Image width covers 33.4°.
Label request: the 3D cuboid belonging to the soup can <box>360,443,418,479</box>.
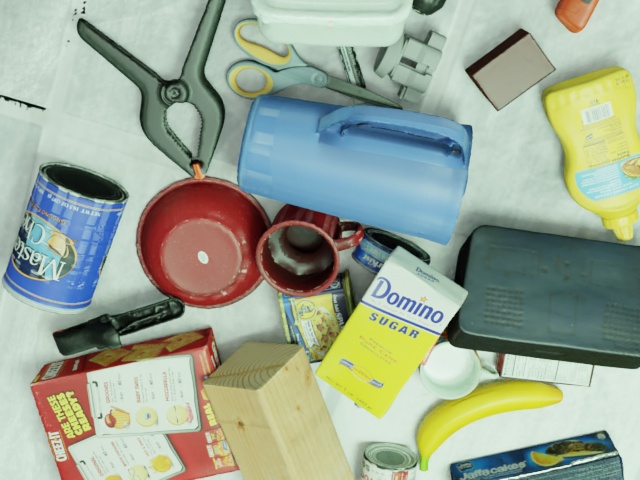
[{"bbox_3d":[0.080,0.307,1.296,0.068,0.068,0.102,6,106,-2],"label":"soup can"}]

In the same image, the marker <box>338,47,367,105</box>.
[{"bbox_3d":[0.029,-0.208,1.167,0.020,0.020,0.121,-16,106,5],"label":"marker"}]

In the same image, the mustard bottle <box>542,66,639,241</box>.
[{"bbox_3d":[0.316,-0.088,1.181,0.096,0.058,0.191,-18,106,5],"label":"mustard bottle"}]

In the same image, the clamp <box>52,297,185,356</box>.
[{"bbox_3d":[-0.237,0.101,1.222,0.172,0.120,0.039,-10,94,45],"label":"clamp"}]

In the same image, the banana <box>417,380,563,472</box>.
[{"bbox_3d":[0.192,0.208,1.285,0.198,0.037,0.069,-28,123,9],"label":"banana"}]

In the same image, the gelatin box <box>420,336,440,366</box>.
[{"bbox_3d":[0.121,0.093,1.220,0.030,0.089,0.073,23,105,-6],"label":"gelatin box"}]

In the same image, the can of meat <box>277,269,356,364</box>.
[{"bbox_3d":[0.001,0.092,1.238,0.084,0.057,0.102,-10,107,5],"label":"can of meat"}]

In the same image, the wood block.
[{"bbox_3d":[-0.043,0.230,1.235,0.091,0.090,0.206,-1,119,40],"label":"wood block"}]

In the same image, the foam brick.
[{"bbox_3d":[0.206,-0.184,1.156,0.078,0.053,0.051,-36,103,10],"label":"foam brick"}]

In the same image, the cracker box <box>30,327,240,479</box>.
[{"bbox_3d":[-0.212,0.208,1.266,0.214,0.072,0.164,-13,105,5],"label":"cracker box"}]

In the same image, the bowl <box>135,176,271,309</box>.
[{"bbox_3d":[-0.133,0.012,1.215,0.162,0.055,0.162,0,107,0],"label":"bowl"}]

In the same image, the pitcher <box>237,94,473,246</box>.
[{"bbox_3d":[0.039,-0.087,1.143,0.243,0.145,0.149,12,109,0],"label":"pitcher"}]

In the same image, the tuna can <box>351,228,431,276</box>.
[{"bbox_3d":[0.081,0.019,1.200,0.086,0.086,0.034,22,104,-6],"label":"tuna can"}]

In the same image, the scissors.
[{"bbox_3d":[-0.018,-0.165,1.171,0.201,0.016,0.096,35,109,-3],"label":"scissors"}]

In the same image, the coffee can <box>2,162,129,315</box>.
[{"bbox_3d":[-0.283,-0.002,1.186,0.102,0.103,0.140,21,105,-6],"label":"coffee can"}]

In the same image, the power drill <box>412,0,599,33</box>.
[{"bbox_3d":[0.206,-0.292,1.121,0.187,0.057,0.184,25,105,-7],"label":"power drill"}]

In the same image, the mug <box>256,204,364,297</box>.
[{"bbox_3d":[-0.008,0.001,1.188,0.117,0.081,0.093,-15,112,16],"label":"mug"}]

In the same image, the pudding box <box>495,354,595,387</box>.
[{"bbox_3d":[0.269,0.122,1.255,0.113,0.039,0.090,7,106,0],"label":"pudding box"}]

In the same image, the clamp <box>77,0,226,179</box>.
[{"bbox_3d":[-0.151,-0.172,1.169,0.164,0.036,0.210,-21,108,5],"label":"clamp"}]

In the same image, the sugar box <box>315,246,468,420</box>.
[{"bbox_3d":[0.075,0.102,1.158,0.093,0.048,0.176,33,122,7],"label":"sugar box"}]
